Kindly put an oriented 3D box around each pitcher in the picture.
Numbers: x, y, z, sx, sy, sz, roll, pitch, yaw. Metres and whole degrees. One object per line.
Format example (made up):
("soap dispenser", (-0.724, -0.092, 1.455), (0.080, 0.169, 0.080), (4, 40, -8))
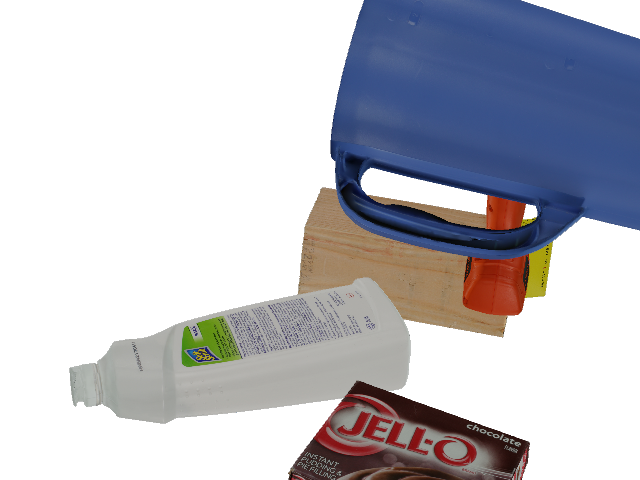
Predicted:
("pitcher", (0.131, -0.073, 0.666), (0.243, 0.149, 0.144), (17, 31, 7))

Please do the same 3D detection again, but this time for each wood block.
("wood block", (0.089, 0.020, 1.068), (0.206, 0.090, 0.090), (10, 30, 7))

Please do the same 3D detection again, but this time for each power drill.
("power drill", (0.157, -0.033, 0.895), (0.057, 0.188, 0.184), (10, 31, 10))

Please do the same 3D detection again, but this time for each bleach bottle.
("bleach bottle", (-0.064, 0.088, 0.814), (0.250, 0.068, 0.103), (-7, 28, -17))

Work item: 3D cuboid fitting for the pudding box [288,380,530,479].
("pudding box", (0.050, 0.133, 0.602), (0.114, 0.039, 0.089), (19, 35, 19))

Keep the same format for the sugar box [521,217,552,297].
("sugar box", (0.190, 0.026, 1.272), (0.176, 0.093, 0.048), (-5, 20, -24))
